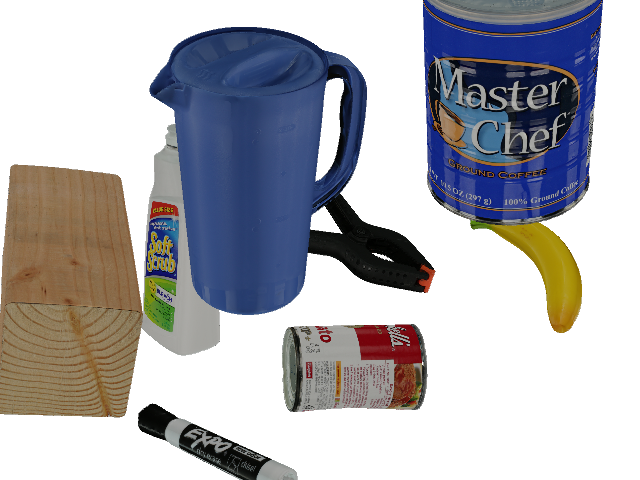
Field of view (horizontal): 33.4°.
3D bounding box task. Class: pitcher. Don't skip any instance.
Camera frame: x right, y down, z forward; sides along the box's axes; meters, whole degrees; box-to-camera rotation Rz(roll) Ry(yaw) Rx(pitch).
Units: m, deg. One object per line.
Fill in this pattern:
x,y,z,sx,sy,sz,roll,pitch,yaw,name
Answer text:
-0.054,-0.058,0.951,0.149,0.243,0.144,16,38,18,pitcher

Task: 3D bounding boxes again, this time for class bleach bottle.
-0.154,-0.006,1.157,0.067,0.251,0.103,-17,31,-34,bleach bottle

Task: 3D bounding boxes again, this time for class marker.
-0.065,0.123,0.631,0.121,0.020,0.020,16,10,37,marker

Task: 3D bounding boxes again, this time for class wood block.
-0.190,0.031,0.794,0.090,0.091,0.206,5,28,-18,wood block

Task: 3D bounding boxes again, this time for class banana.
0.230,0.025,1.116,0.069,0.037,0.198,-30,38,-1,banana

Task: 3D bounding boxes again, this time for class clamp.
0.034,0.006,1.263,0.210,0.036,0.164,32,39,24,clamp

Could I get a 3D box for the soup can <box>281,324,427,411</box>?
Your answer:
0.025,0.100,0.836,0.102,0.068,0.068,0,0,-12,soup can

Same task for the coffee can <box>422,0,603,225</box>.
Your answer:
0.113,-0.095,0.635,0.103,0.140,0.103,-4,38,3,coffee can
